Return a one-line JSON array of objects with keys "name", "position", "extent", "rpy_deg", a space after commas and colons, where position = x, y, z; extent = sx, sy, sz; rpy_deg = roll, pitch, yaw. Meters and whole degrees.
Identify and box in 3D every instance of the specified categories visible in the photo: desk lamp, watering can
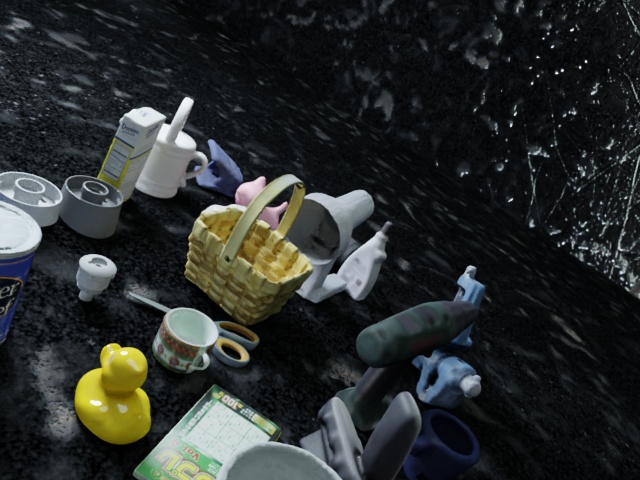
[{"name": "desk lamp", "position": [0.010, 0.004, 1.059], "extent": [0.117, 0.213, 0.204], "rpy_deg": [38, 24, 18]}, {"name": "watering can", "position": [-0.300, -0.190, 1.110], "extent": [0.173, 0.194, 0.100], "rpy_deg": [15, 27, -33]}]

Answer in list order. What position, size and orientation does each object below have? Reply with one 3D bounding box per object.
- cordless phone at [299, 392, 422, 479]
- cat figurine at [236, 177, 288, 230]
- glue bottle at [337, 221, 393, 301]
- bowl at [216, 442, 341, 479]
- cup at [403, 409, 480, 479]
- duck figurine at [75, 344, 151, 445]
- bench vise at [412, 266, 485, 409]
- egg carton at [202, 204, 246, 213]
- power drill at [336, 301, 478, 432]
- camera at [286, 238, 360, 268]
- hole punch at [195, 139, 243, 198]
[{"name": "cordless phone", "position": [0.059, 0.232, 0.682], "extent": [0.094, 0.185, 0.147], "rpy_deg": [18, 25, -26]}, {"name": "cat figurine", "position": [-0.126, -0.070, 1.173], "extent": [0.128, 0.117, 0.067], "rpy_deg": [16, 26, -30]}, {"name": "glue bottle", "position": [0.100, 0.035, 1.156], "extent": [0.037, 0.173, 0.078], "rpy_deg": [1, 36, -49]}, {"name": "bowl", "position": [-0.042, 0.293, 0.576], "extent": [0.168, 0.074, 0.167], "rpy_deg": [26, 23, -11]}, {"name": "cup", "position": [0.148, 0.295, 0.777], "extent": [0.118, 0.095, 0.091], "rpy_deg": [8, 31, -42]}, {"name": "duck figurine", "position": [-0.215, 0.161, 0.625], "extent": [0.078, 0.086, 0.104], "rpy_deg": [0, 37, -50]}, {"name": "bench vise", "position": [0.239, 0.168, 0.990], "extent": [0.122, 0.219, 0.206], "rpy_deg": [8, 31, -42]}, {"name": "egg carton", "position": [-0.152, -0.008, 1.074], "extent": [0.150, 0.069, 0.107], "rpy_deg": [41, 25, 24]}, {"name": "power drill", "position": [0.119, 0.176, 0.841], "extent": [0.230, 0.208, 0.075], "rpy_deg": [2, 36, -49]}, {"name": "camera", "position": [0.018, -0.006, 1.237], "extent": [0.136, 0.100, 0.144], "rpy_deg": [41, 25, 24]}, {"name": "hole punch", "position": [-0.218, -0.162, 1.287], "extent": [0.101, 0.091, 0.108], "rpy_deg": [17, 26, -29]}]
